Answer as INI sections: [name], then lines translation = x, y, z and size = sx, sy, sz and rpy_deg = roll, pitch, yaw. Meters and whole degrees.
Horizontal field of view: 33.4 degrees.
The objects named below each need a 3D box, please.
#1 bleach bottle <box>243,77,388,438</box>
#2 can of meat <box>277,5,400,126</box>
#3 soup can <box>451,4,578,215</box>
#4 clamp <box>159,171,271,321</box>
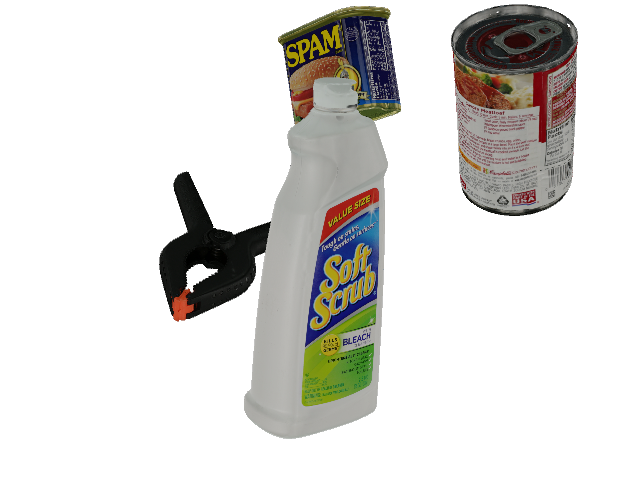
[bleach bottle]
translation = -0.001, 0.010, 0.768
size = 0.102, 0.251, 0.068
rpy_deg = -10, 21, -35
[can of meat]
translation = 0.016, -0.138, 0.885
size = 0.057, 0.084, 0.102
rpy_deg = -6, -4, -42
[soup can]
translation = 0.111, -0.073, 0.610
size = 0.068, 0.102, 0.068
rpy_deg = -6, 41, 5
[clamp]
translation = -0.110, 0.003, 1.067
size = 0.165, 0.036, 0.209
rpy_deg = 19, 39, 15
